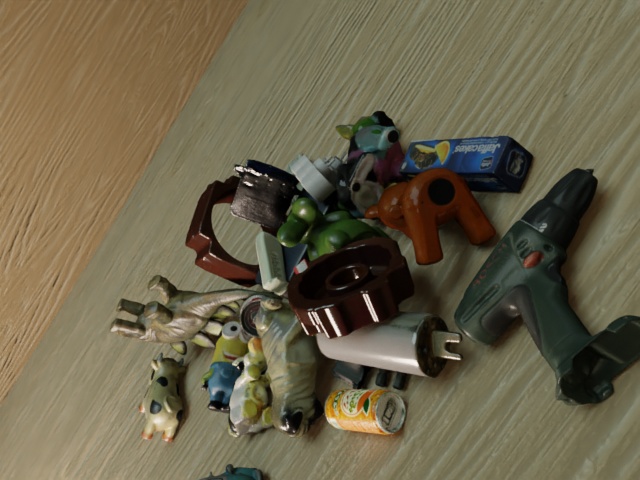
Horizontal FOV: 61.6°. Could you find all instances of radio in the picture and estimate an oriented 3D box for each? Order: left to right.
[{"bbox_3d":[-0.024,0.006,1.026,0.131,0.073,0.229,23,85,59],"label":"radio"}]

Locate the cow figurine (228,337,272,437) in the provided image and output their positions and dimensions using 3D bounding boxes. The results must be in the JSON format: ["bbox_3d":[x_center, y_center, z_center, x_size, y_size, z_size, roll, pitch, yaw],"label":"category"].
[{"bbox_3d":[-0.123,0.260,0.960,0.098,0.068,0.167,-44,32,38],"label":"cow figurine"}]

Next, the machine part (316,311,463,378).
[{"bbox_3d":[0.079,0.129,0.705,0.243,0.079,0.079,-3,62,45],"label":"machine part"}]

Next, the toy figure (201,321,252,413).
[{"bbox_3d":[-0.178,0.242,1.041,0.089,0.082,0.180,-22,49,44],"label":"toy figure"}]

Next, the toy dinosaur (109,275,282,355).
[{"bbox_3d":[-0.296,0.161,1.167,0.472,0.198,0.105,-21,48,36],"label":"toy dinosaur"}]

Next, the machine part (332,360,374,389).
[{"bbox_3d":[0.064,0.149,0.801,0.084,0.039,0.139,12,76,64],"label":"machine part"}]

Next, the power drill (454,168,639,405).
[{"bbox_3d":[0.253,0.049,0.563,0.232,0.086,0.207,-51,35,18],"label":"power drill"}]

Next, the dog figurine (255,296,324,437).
[{"bbox_3d":[-0.060,0.196,0.853,0.172,0.121,0.190,6,77,58],"label":"dog figurine"}]

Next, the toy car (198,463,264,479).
[{"bbox_3d":[-0.165,0.416,0.848,0.162,0.103,0.109,-34,38,34],"label":"toy car"}]

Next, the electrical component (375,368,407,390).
[{"bbox_3d":[0.107,0.158,0.741,0.063,0.021,0.094,-9,57,54],"label":"electrical component"}]

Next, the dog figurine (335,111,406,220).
[{"bbox_3d":[0.079,-0.145,0.967,0.191,0.108,0.219,-52,26,4],"label":"dog figurine"}]

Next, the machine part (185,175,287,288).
[{"bbox_3d":[-0.166,-0.016,1.125,0.087,0.201,0.201,-30,41,47],"label":"machine part"}]

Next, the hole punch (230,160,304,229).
[{"bbox_3d":[-0.108,-0.100,1.060,0.092,0.142,0.115,-81,16,-56],"label":"hole punch"}]

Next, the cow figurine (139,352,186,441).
[{"bbox_3d":[-0.354,0.343,1.214,0.127,0.085,0.195,-62,27,9],"label":"cow figurine"}]

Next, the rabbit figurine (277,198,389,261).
[{"bbox_3d":[-0.002,-0.003,0.882,0.170,0.159,0.121,31,95,40],"label":"rabbit figurine"}]

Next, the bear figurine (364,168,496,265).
[{"bbox_3d":[0.145,-0.031,0.783,0.196,0.120,0.132,138,110,-76],"label":"bear figurine"}]

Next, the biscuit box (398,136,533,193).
[{"bbox_3d":[0.206,-0.110,0.787,0.203,0.062,0.059,12,75,59],"label":"biscuit box"}]

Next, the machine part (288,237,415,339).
[{"bbox_3d":[0.041,0.062,0.722,0.179,0.056,0.179,-20,20,7],"label":"machine part"}]

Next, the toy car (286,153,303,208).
[{"bbox_3d":[-0.042,-0.125,1.179,0.073,0.056,0.202,-48,32,20],"label":"toy car"}]
